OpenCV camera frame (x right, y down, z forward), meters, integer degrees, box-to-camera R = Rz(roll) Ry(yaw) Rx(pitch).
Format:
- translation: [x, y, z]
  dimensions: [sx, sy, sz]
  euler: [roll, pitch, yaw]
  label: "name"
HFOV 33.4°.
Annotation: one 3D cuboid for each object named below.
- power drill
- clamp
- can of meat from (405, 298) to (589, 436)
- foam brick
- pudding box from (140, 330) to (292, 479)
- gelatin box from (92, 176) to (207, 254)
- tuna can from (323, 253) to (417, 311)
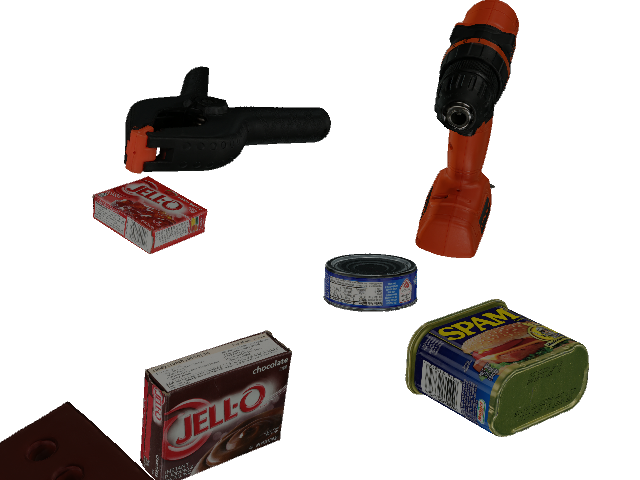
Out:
- translation: [0.118, -0.081, 0.862]
  dimensions: [0.057, 0.188, 0.184]
  euler: [14, 37, 11]
  label: "power drill"
- translation: [-0.085, -0.085, 0.736]
  dimensions: [0.120, 0.039, 0.171]
  euler: [21, 24, 30]
  label: "clamp"
- translation: [0.125, 0.089, 0.749]
  dimensions: [0.101, 0.057, 0.084]
  euler: [-15, 27, -35]
  label: "can of meat"
- translation: [-0.110, 0.123, 0.483]
  dimensions: [0.052, 0.051, 0.078]
  euler: [-31, 45, -32]
  label: "foam brick"
- translation: [-0.080, 0.126, 0.810]
  dimensions: [0.113, 0.090, 0.039]
  euler: [-17, 40, -36]
  label: "pudding box"
- translation: [-0.168, -0.027, 1.049]
  dimensions: [0.089, 0.030, 0.073]
  euler: [30, 35, 31]
  label: "gelatin box"
- translation: [0.046, 0.037, 0.974]
  dimensions: [0.086, 0.034, 0.086]
  euler: [0, 13, 0]
  label: "tuna can"
